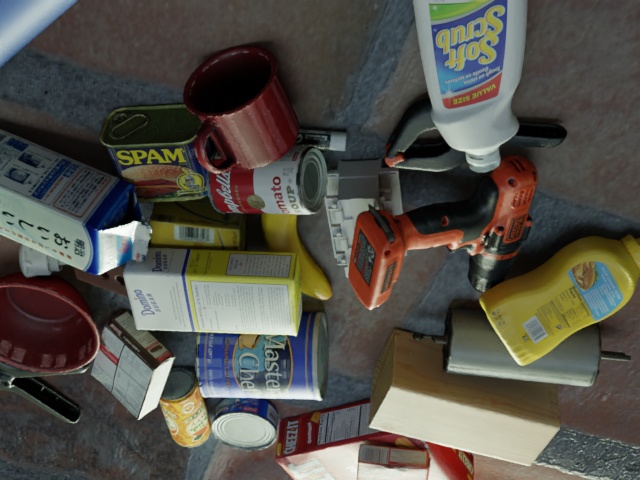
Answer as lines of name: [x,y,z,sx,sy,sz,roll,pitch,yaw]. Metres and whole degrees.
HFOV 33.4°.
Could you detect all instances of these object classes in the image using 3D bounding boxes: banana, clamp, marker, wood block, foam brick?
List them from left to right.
clamp: [-0.396,0.174,1.370,0.210,0.036,0.165,13,141,-1]
foam brick: [-0.224,0.021,1.168,0.078,0.051,0.053,18,138,16]
marker: [-0.034,-0.102,1.057,0.121,0.020,0.020,5,136,2]
banana: [-0.026,-0.002,1.145,0.069,0.037,0.198,2,135,6]
wood block: [0.171,0.189,1.275,0.206,0.090,0.091,15,135,-7]
clamp: [0.145,-0.106,1.016,0.172,0.039,0.120,-29,114,31]

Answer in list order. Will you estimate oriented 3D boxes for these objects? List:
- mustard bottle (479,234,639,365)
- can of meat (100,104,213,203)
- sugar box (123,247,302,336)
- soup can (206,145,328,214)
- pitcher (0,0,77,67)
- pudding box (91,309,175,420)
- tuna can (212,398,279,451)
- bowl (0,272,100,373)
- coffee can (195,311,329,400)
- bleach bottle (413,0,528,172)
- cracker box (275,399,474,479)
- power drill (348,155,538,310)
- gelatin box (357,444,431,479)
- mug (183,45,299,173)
mustard bottle: [0.270,0.050,1.122,0.192,0.058,0.096,-32,120,9]
can of meat: [-0.157,-0.085,1.065,0.102,0.057,0.084,-2,138,10]
sugar box: [-0.109,0.054,1.110,0.176,0.048,0.093,4,136,6]
soup can: [-0.051,-0.059,1.051,0.102,0.068,0.068,2,137,24]
pitcher: [-0.311,-0.213,0.916,0.243,0.145,0.149,-28,138,26]
pudding box: [-0.229,0.153,1.298,0.090,0.039,0.114,40,138,15]
tuna can: [-0.097,0.239,1.400,0.086,0.033,0.086,4,136,3]
bowl: [-0.334,0.087,1.261,0.162,0.055,0.162,4,135,3]
coffee can: [-0.065,0.134,1.240,0.140,0.102,0.103,0,135,7]
bleach bottle: [0.136,-0.170,0.910,0.103,0.068,0.251,-3,127,14]
cracker box: [0.073,0.286,1.399,0.214,0.072,0.164,-17,130,23]
power drill: [0.123,0.007,1.071,0.187,0.057,0.184,-18,140,-21]
gelatin box: [0.091,0.290,1.327,0.089,0.030,0.073,5,135,5]
mug: [-0.075,-0.111,0.990,0.093,0.117,0.081,13,148,33]
